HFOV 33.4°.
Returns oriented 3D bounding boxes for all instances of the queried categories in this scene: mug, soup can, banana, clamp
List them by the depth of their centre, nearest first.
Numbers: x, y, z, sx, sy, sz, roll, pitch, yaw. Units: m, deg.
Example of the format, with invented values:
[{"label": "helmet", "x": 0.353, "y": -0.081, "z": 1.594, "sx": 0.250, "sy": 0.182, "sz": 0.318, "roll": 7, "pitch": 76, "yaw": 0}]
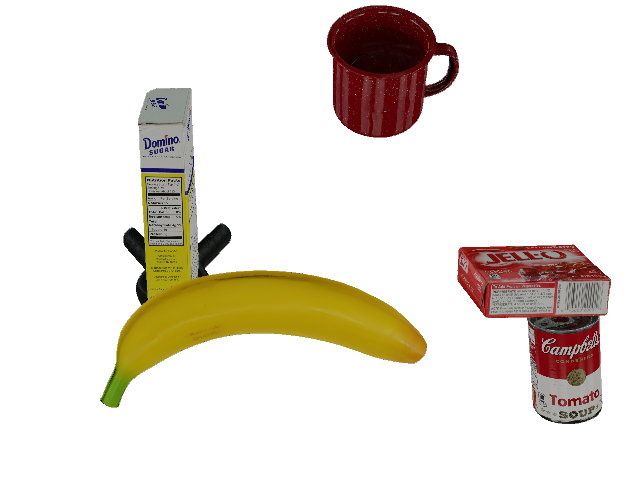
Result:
[{"label": "banana", "x": -0.035, "y": 0.050, "z": 0.634, "sx": 0.197, "sy": 0.069, "sz": 0.037, "roll": -7, "pitch": 21, "yaw": -8}, {"label": "mug", "x": 0.064, "y": -0.147, "z": 0.938, "sx": 0.117, "sy": 0.093, "sz": 0.081, "roll": -8, "pitch": -38, "yaw": -6}, {"label": "soup can", "x": 0.236, "y": 0.117, "z": 1.030, "sx": 0.068, "sy": 0.102, "sz": 0.068, "roll": -7, "pitch": 21, "yaw": 2}, {"label": "clamp", "x": -0.148, "y": 0.032, "z": 1.154, "sx": 0.120, "sy": 0.039, "sz": 0.171, "roll": -13, "pitch": 38, "yaw": -6}]

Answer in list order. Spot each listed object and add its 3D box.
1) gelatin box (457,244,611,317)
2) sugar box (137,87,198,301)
[{"label": "gelatin box", "x": 0.147, "y": 0.027, "z": 0.745, "sx": 0.089, "sy": 0.030, "sz": 0.073, "roll": -1, "pitch": 18, "yaw": -7}, {"label": "sugar box", "x": -0.134, "y": -0.037, "z": 0.943, "sx": 0.048, "sy": 0.176, "sz": 0.093, "roll": -2, "pitch": 26, "yaw": -2}]
